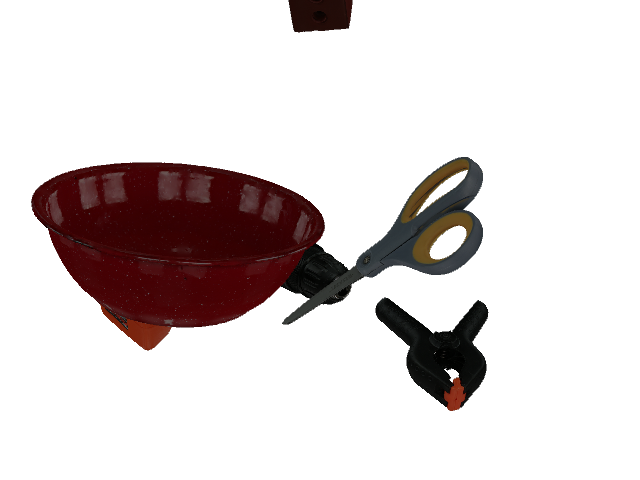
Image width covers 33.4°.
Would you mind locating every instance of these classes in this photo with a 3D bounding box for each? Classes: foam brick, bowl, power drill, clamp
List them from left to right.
[{"bbox_3d":[-0.081,0.005,0.600,0.162,0.055,0.162,7,20,-3],"label":"bowl"},{"bbox_3d":[-0.089,0.034,0.941,0.187,0.057,0.185,-19,27,-31],"label":"power drill"},{"bbox_3d":[-0.002,-0.233,0.958,0.053,0.051,0.078,-2,-42,9],"label":"foam brick"},{"bbox_3d":[0.133,0.108,1.087,0.120,0.039,0.171,-8,34,-9],"label":"clamp"}]

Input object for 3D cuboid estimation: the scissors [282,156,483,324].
[{"bbox_3d":[0.047,0.023,0.770,0.016,0.202,0.096,31,23,-32],"label":"scissors"}]
